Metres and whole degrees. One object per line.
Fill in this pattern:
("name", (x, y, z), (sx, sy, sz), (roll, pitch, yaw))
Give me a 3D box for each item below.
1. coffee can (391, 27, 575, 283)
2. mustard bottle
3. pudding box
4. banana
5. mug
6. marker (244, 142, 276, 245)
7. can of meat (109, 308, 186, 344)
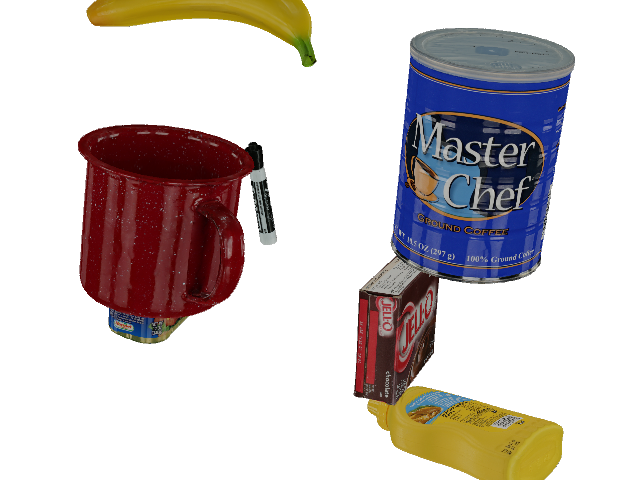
("coffee can", (0.103, -0.057, 0.694), (0.103, 0.140, 0.103), (3, 25, -2))
("mustard bottle", (0.124, 0.179, 1.009), (0.192, 0.058, 0.096), (12, 20, 40))
("pudding box", (0.062, 0.066, 0.846), (0.039, 0.090, 0.113), (9, 19, 18))
("banana", (-0.088, -0.186, 0.851), (0.198, 0.069, 0.037), (12, -41, 16))
("mug", (-0.079, -0.006, 0.571), (0.093, 0.081, 0.117), (-11, 30, -42))
("marker", (-0.065, -0.051, 1.167), (0.020, 0.121, 0.020), (-6, 29, 3))
("can of meat", (-0.133, 0.025, 0.876), (0.057, 0.084, 0.102), (14, 25, 14))
